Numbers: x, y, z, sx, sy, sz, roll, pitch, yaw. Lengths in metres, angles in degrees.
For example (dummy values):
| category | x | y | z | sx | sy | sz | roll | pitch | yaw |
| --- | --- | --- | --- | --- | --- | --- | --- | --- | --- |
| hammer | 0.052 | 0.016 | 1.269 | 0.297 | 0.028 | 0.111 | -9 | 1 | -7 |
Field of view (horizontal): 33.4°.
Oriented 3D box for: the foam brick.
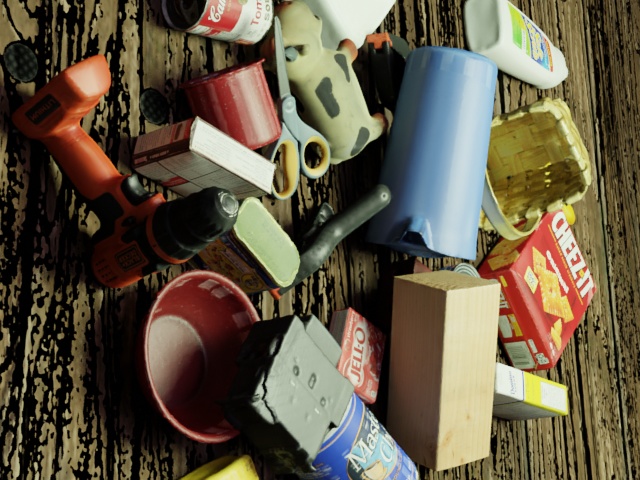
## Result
| category | x | y | z | sx | sy | sz | roll | pitch | yaw |
| --- | --- | --- | --- | --- | --- | --- | --- | --- | --- |
| foam brick | 0.104 | 0.070 | 1.291 | 0.051 | 0.053 | 0.078 | 36 | 53 | -39 |

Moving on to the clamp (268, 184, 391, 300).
| category | x | y | z | sx | sy | sz | roll | pitch | yaw |
| --- | --- | --- | --- | --- | --- | --- | --- | --- | --- |
| clamp | -0.008 | 0.001 | 1.158 | 0.171 | 0.120 | 0.039 | -40 | 99 | -25 |

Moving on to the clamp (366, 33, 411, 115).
| category | x | y | z | sx | sy | sz | roll | pitch | yaw |
| --- | --- | --- | --- | --- | --- | --- | --- | --- | --- |
| clamp | 0.107 | -0.195 | 1.348 | 0.210 | 0.036 | 0.164 | 61 | 35 | -46 |

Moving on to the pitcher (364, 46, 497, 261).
| category | x | y | z | sx | sy | sz | roll | pitch | yaw |
| --- | --- | --- | --- | --- | --- | --- | --- | --- | --- |
| pitcher | 0.139 | -0.099 | 1.274 | 0.144 | 0.149 | 0.243 | 10 | 90 | -31 |

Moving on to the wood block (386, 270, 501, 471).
| category | x | y | z | sx | sy | sz | roll | pitch | yaw |
| --- | --- | --- | --- | --- | --- | --- | --- | --- | --- |
| wood block | 0.140 | 0.146 | 1.224 | 0.090 | 0.091 | 0.206 | -5 | 101 | -38 |

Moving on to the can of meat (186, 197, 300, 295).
| category | x | y | z | sx | sy | sz | roll | pitch | yaw |
| --- | --- | --- | --- | --- | --- | --- | --- | --- | --- |
| can of meat | -0.081 | 0.009 | 1.059 | 0.102 | 0.084 | 0.057 | 51 | 46 | -28 |

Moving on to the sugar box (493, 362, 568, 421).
| category | x | y | z | sx | sy | sz | roll | pitch | yaw |
| --- | --- | --- | --- | --- | --- | --- | --- | --- | --- |
| sugar box | 0.237 | 0.197 | 1.383 | 0.176 | 0.094 | 0.048 | 26 | 59 | -44 |

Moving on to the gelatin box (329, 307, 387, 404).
| category | x | y | z | sx | sy | sz | roll | pitch | yaw |
| --- | --- | --- | --- | --- | --- | --- | --- | --- | --- |
| gelatin box | 0.039 | 0.132 | 1.211 | 0.073 | 0.030 | 0.089 | 38 | 52 | -38 |

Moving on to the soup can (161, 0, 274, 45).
| category | x | y | z | sx | sy | sz | roll | pitch | yaw |
| --- | --- | --- | --- | --- | --- | --- | --- | --- | --- |
| soup can | -0.106 | -0.244 | 1.114 | 0.102 | 0.069 | 0.068 | 2 | 79 | -51 |

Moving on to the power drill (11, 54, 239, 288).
| category | x | y | z | sx | sy | sz | roll | pitch | yaw |
| --- | --- | --- | --- | --- | --- | --- | --- | --- | --- |
| power drill | -0.169 | -0.059 | 0.909 | 0.057 | 0.185 | 0.187 | -37 | 99 | -49 |

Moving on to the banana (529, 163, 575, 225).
| category | x | y | z | sx | sy | sz | roll | pitch | yaw |
| --- | --- | --- | --- | --- | --- | --- | --- | --- | --- |
| banana | 0.348 | -0.101 | 1.646 | 0.069 | 0.037 | 0.198 | -40 | 111 | -47 |

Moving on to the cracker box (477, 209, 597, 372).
| category | x | y | z | sx | sy | sz | roll | pitch | yaw |
| --- | --- | --- | --- | --- | --- | --- | --- | --- | --- |
| cracker box | 0.313 | 0.063 | 1.529 | 0.213 | 0.072 | 0.164 | -45 | 114 | -47 |

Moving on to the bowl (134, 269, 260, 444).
| category | x | y | z | sx | sy | sz | roll | pitch | yaw |
| --- | --- | --- | --- | --- | --- | --- | --- | --- | --- |
| bowl | -0.121 | 0.111 | 1.004 | 0.161 | 0.055 | 0.162 | 17 | 67 | -47 |

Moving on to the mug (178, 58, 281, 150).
| category | x | y | z | sx | sy | sz | roll | pitch | yaw |
| --- | --- | --- | --- | --- | --- | --- | --- | --- | --- |
| mug | -0.088 | -0.135 | 1.099 | 0.117 | 0.093 | 0.081 | -93 | 166 | -76 |

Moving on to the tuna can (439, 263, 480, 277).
| category | x | y | z | sx | sy | sz | roll | pitch | yaw |
| --- | --- | --- | --- | --- | --- | --- | --- | --- | --- |
| tuna can | 0.181 | 0.075 | 1.397 | 0.086 | 0.034 | 0.086 | 17 | 67 | -47 |

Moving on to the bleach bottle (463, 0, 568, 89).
| category | x | y | z | sx | sy | sz | roll | pitch | yaw |
| --- | --- | --- | --- | --- | --- | --- | --- | --- | --- |
| bleach bottle | 0.313 | -0.297 | 1.641 | 0.250 | 0.068 | 0.102 | 13 | 69 | -51 |

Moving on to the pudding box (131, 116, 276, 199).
| category | x | y | z | sx | sy | sz | roll | pitch | yaw |
| --- | --- | --- | --- | --- | --- | --- | --- | --- | --- |
| pudding box | -0.113 | -0.072 | 1.038 | 0.113 | 0.090 | 0.039 | 27 | 60 | -43 |

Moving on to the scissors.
| category | x | y | z | sx | sy | sz | roll | pitch | yaw |
| --- | --- | --- | --- | --- | --- | --- | --- | --- | --- |
| scissors | -0.022 | -0.141 | 1.151 | 0.096 | 0.016 | 0.202 | -10 | 116 | -39 |

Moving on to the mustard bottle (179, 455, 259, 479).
| category | x | y | z | sx | sy | sz | roll | pitch | yaw |
| --- | --- | --- | --- | --- | --- | --- | --- | --- | --- |
| mustard bottle | -0.078 | 0.306 | 0.998 | 0.096 | 0.058 | 0.191 | -23 | 97 | -51 |

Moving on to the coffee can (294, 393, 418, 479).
| category | x | y | z | sx | sy | sz | roll | pitch | yaw |
| --- | --- | --- | --- | --- | --- | --- | --- | --- | --- |
| coffee can | 0.024 | 0.222 | 1.110 | 0.140 | 0.103 | 0.102 | 52 | 45 | -27 |
